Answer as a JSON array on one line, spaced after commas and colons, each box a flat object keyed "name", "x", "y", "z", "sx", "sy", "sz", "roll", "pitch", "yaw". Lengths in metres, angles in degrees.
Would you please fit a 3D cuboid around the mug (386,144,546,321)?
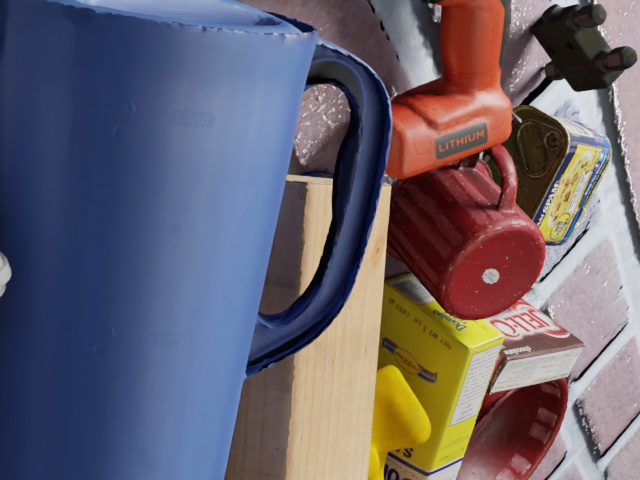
[{"name": "mug", "x": 0.100, "y": -0.010, "z": 0.708, "sx": 0.093, "sy": 0.082, "sz": 0.117, "roll": 1, "pitch": 123, "yaw": -30}]

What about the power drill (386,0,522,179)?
[{"name": "power drill", "x": 0.064, "y": -0.131, "z": 0.612, "sx": 0.184, "sy": 0.057, "sz": 0.188, "roll": -20, "pitch": 133, "yaw": -30}]

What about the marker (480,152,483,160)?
[{"name": "marker", "x": 0.105, "y": -0.063, "z": 0.742, "sx": 0.020, "sy": 0.020, "sz": 0.121, "roll": -24, "pitch": 134, "yaw": -34}]

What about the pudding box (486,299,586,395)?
[{"name": "pudding box", "x": 0.138, "y": 0.075, "z": 0.831, "sx": 0.113, "sy": 0.090, "sz": 0.039, "roll": -5, "pitch": 123, "yaw": -45}]

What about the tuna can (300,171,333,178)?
[{"name": "tuna can", "x": -0.004, "y": 0.001, "z": 0.664, "sx": 0.086, "sy": 0.034, "sz": 0.086, "roll": -28, "pitch": 136, "yaw": -30}]

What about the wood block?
[{"name": "wood block", "x": -0.027, "y": 0.069, "z": 0.574, "sx": 0.090, "sy": 0.091, "sz": 0.206, "roll": -4, "pitch": 100, "yaw": -59}]

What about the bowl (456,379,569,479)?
[{"name": "bowl", "x": 0.147, "y": 0.172, "z": 0.947, "sx": 0.161, "sy": 0.055, "sz": 0.162, "roll": -28, "pitch": 136, "yaw": -30}]

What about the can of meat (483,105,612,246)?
[{"name": "can of meat", "x": 0.163, "y": -0.044, "z": 0.790, "sx": 0.083, "sy": 0.058, "sz": 0.102, "roll": 2, "pitch": 118, "yaw": -50}]

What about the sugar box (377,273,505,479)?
[{"name": "sugar box", "x": 0.068, "y": 0.122, "z": 0.790, "sx": 0.048, "sy": 0.093, "sz": 0.176, "roll": -12, "pitch": 127, "yaw": -40}]

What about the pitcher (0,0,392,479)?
[{"name": "pitcher", "x": -0.073, "y": 0.012, "z": 0.471, "sx": 0.144, "sy": 0.149, "sz": 0.243, "roll": -17, "pitch": 121, "yaw": -56}]
